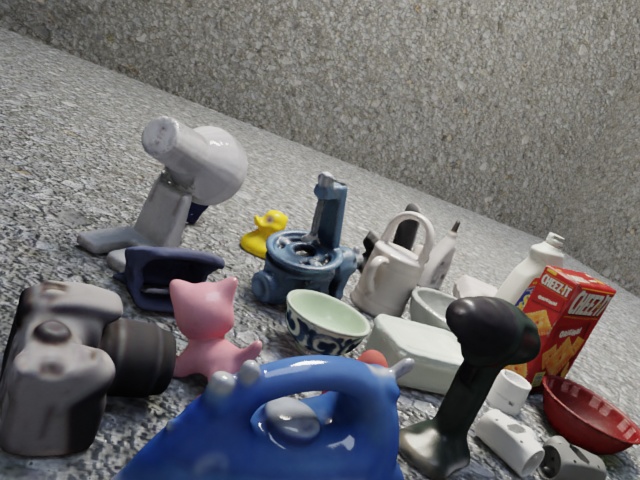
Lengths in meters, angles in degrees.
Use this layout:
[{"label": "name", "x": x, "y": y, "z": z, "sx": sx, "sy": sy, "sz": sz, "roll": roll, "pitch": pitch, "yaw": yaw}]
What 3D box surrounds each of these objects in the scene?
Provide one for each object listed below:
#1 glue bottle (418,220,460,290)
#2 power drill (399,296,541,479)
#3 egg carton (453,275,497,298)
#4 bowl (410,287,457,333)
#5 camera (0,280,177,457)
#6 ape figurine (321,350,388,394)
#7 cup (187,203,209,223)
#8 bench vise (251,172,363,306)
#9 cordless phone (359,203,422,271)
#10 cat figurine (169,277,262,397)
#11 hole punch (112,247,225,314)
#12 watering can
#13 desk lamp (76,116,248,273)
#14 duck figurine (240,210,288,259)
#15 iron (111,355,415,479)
[{"label": "glue bottle", "x": 0.283, "y": 0.033, "z": 1.322, "sx": 0.078, "sy": 0.173, "sz": 0.037, "roll": 7, "pitch": 22, "yaw": -48}, {"label": "power drill", "x": 0.165, "y": 0.156, "z": 0.639, "sx": 0.075, "sy": 0.208, "sz": 0.230, "roll": 34, "pitch": 18, "yaw": 35}, {"label": "egg carton", "x": 0.351, "y": 0.135, "z": 1.275, "sx": 0.107, "sy": 0.069, "sz": 0.150, "roll": 24, "pitch": 15, "yaw": -1}, {"label": "bowl", "x": 0.222, "y": 0.154, "z": 0.998, "sx": 0.167, "sy": 0.075, "sz": 0.167, "roll": 22, "pitch": 15, "yaw": -6}, {"label": "camera", "x": -0.191, "y": 0.099, "z": 0.492, "sx": 0.137, "sy": 0.101, "sz": 0.142, "roll": 15, "pitch": 17, "yaw": -31}, {"label": "ape figurine", "x": 0.046, "y": 0.167, "z": 0.644, "sx": 0.076, "sy": 0.092, "sz": 0.078, "roll": 34, "pitch": 18, "yaw": 34}, {"label": "cup", "x": -0.242, "y": -0.079, "z": 1.049, "sx": 0.091, "sy": 0.095, "sz": 0.118, "roll": 28, "pitch": 15, "yaw": 15}, {"label": "bench vise", "x": -0.001, "y": -0.002, "z": 0.909, "sx": 0.121, "sy": 0.220, "sz": 0.208, "roll": 29, "pitch": 15, "yaw": 20}, {"label": "cordless phone", "x": 0.158, "y": -0.001, "z": 1.222, "sx": 0.094, "sy": 0.185, "sz": 0.147, "roll": 17, "pitch": 16, "yaw": -25}, {"label": "cat figurine", "x": -0.109, "y": 0.097, "z": 0.596, "sx": 0.127, "sy": 0.118, "sz": 0.067, "roll": 33, "pitch": 17, "yaw": 31}, {"label": "hole punch", "x": -0.193, "y": 0.035, "z": 0.734, "sx": 0.109, "sy": 0.091, "sz": 0.100, "roll": 11, "pitch": 19, "yaw": -41}, {"label": "watering can", "x": 0.141, "y": 0.039, "z": 1.038, "sx": 0.101, "sy": 0.194, "sz": 0.173, "roll": 26, "pitch": 15, "yaw": 9}, {"label": "desk lamp", "x": -0.214, "y": -0.072, "z": 0.832, "sx": 0.117, "sy": 0.213, "sz": 0.204, "roll": 28, "pitch": 15, "yaw": 17}, {"label": "duck figurine", "x": -0.088, "y": -0.013, "z": 1.075, "sx": 0.105, "sy": 0.086, "sz": 0.077, "roll": 17, "pitch": 16, "yaw": -24}, {"label": "iron", "x": -0.030, "y": 0.152, "z": 0.479, "sx": 0.259, "sy": 0.141, "sz": 0.118, "roll": 13, "pitch": 18, "yaw": -37}]
